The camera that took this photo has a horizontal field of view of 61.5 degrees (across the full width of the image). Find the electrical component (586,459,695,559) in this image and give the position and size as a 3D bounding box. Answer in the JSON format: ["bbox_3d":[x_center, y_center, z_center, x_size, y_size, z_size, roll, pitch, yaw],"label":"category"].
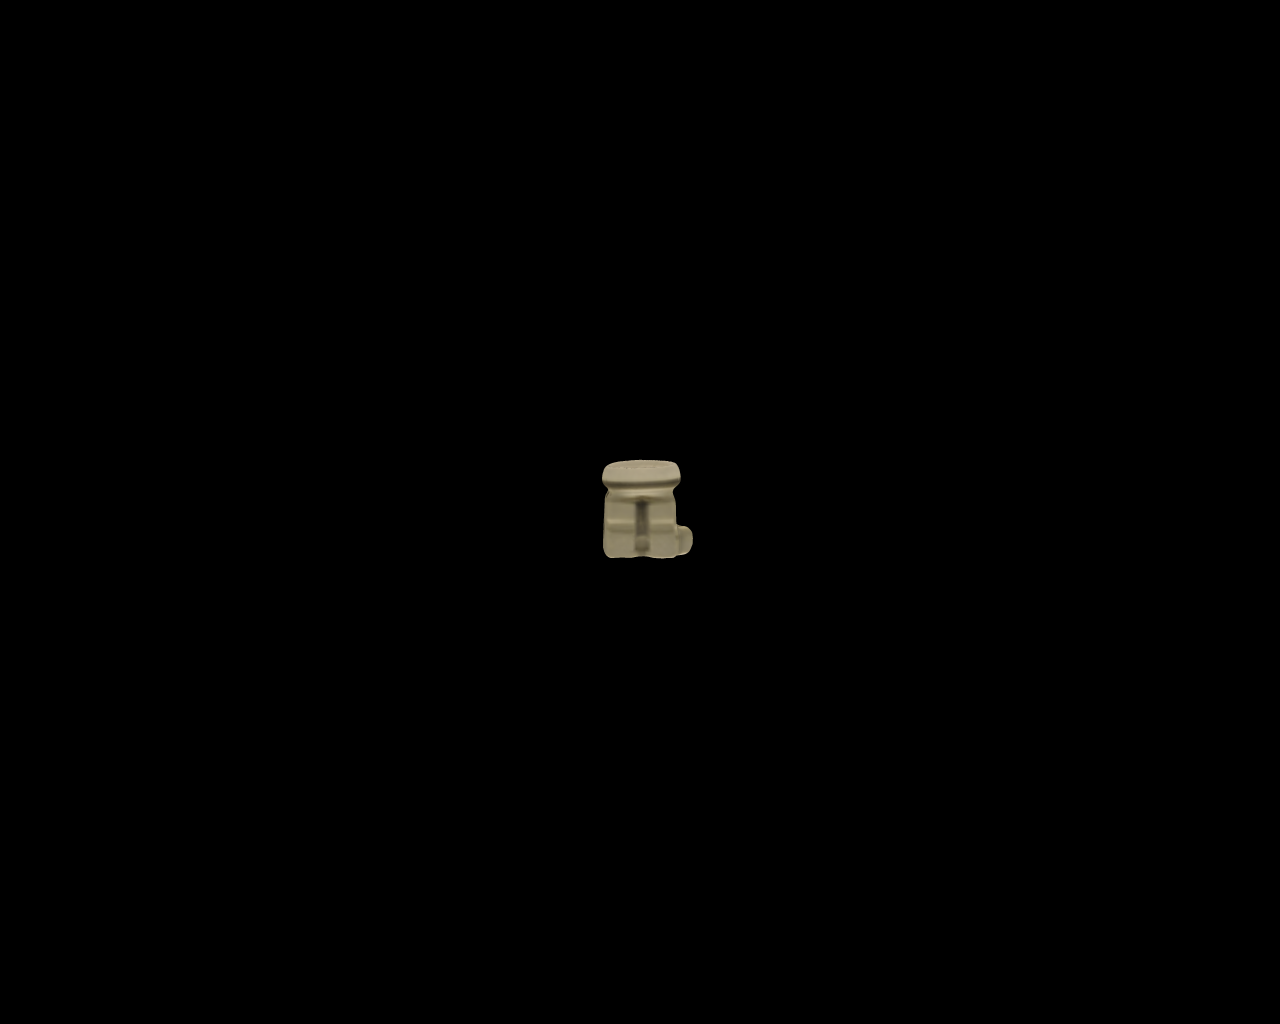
[{"bbox_3d":[0.001,-0.003,0.650,0.066,0.055,0.048,-1,8,-5],"label":"electrical component"}]
